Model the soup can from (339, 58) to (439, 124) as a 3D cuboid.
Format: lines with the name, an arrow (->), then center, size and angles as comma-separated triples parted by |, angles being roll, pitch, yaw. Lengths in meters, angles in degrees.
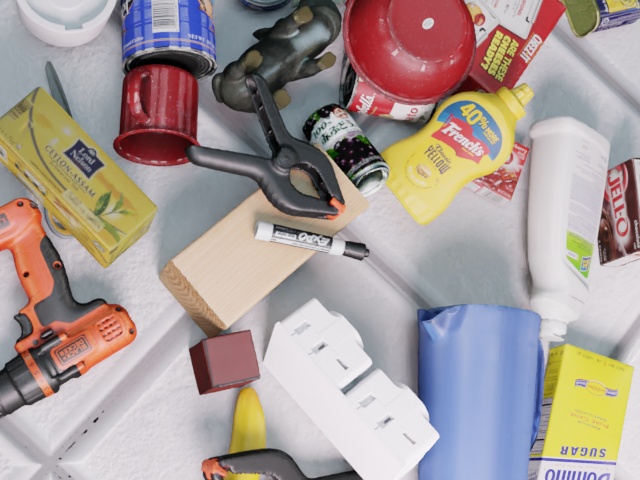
soup can -> 0.080, -0.174, 1.227 | 0.102, 0.069, 0.068 | 9, 74, -14

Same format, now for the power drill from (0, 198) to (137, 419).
power drill -> -0.302, 0.067, 1.060 | 0.184, 0.057, 0.187 | -31, 89, -16

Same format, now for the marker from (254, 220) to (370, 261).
marker -> -0.007, 0.001, 1.086 | 0.121, 0.020, 0.020 | 12, 73, -14

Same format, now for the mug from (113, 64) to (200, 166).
mug -> -0.174, -0.137, 1.123 | 0.093, 0.117, 0.081 | -6, 70, 16

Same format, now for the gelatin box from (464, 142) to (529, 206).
gelatin box -> 0.194, -0.093, 1.258 | 0.089, 0.030, 0.073 | 26, 70, -9

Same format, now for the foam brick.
foam brick -> -0.098, 0.126, 1.093 | 0.051, 0.078, 0.053 | -11, 81, -19

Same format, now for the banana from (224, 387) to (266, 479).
banana -> -0.099, 0.247, 1.083 | 0.069, 0.037, 0.197 | 35, 70, -8

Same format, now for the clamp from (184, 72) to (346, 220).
clamp -> -0.040, -0.089, 1.088 | 0.171, 0.039, 0.120 | 33, 74, -14

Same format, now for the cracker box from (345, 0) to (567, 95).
cracker box -> 0.162, -0.278, 1.269 | 0.213, 0.072, 0.164 | 39, 70, -9

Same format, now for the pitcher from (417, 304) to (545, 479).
pitcher -> 0.172, 0.193, 1.135 | 0.149, 0.145, 0.243 | 3, 78, 3

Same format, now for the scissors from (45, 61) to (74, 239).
scissors -> -0.275, -0.086, 1.129 | 0.096, 0.016, 0.202 | -32, 86, -21

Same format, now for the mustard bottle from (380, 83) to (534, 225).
mustard bottle -> 0.159, -0.109, 1.197 | 0.192, 0.058, 0.096 | -39, 83, 5

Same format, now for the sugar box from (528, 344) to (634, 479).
sugar box -> 0.290, 0.215, 1.199 | 0.093, 0.048, 0.176 | 18, 71, -11

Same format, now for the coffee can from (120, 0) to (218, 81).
coffee can -> -0.165, -0.251, 1.157 | 0.102, 0.103, 0.140 | 0, 77, -16

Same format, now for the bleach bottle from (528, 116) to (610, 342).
bleach bottle -> 0.278, -0.010, 1.236 | 0.102, 0.068, 0.251 | 22, 71, -36

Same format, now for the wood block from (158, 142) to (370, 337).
wood block -> -0.060, 0.002, 1.130 | 0.205, 0.090, 0.091 | -41, 90, -22

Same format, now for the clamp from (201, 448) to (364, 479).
clamp -> -0.026, 0.264, 1.079 | 0.209, 0.036, 0.164 | 41, 65, -22

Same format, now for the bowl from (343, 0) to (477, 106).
bowl -> 0.109, -0.233, 1.177 | 0.162, 0.055, 0.162 | 2, 82, -16

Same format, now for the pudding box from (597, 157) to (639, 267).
pudding box -> 0.363, -0.032, 1.259 | 0.039, 0.090, 0.113 | -1, 77, -17

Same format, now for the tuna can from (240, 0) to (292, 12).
tuna can -> -0.063, -0.307, 1.221 | 0.086, 0.034, 0.086 | 0, 95, -2

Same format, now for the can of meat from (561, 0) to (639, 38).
can of meat -> 0.354, -0.315, 1.348 | 0.083, 0.058, 0.102 | -16, 82, -21
